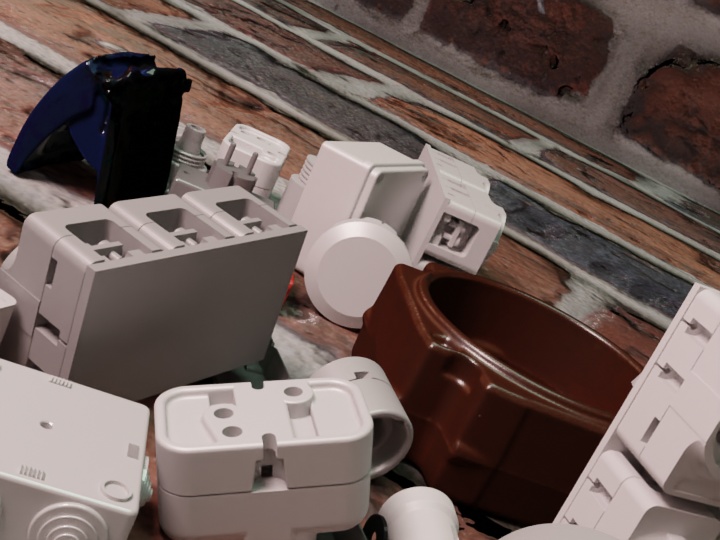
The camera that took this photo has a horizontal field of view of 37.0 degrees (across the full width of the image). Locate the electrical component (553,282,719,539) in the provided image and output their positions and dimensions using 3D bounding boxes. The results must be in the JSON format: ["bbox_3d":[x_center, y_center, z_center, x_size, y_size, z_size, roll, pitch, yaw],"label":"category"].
[{"bbox_3d":[0.179,0.113,0.549,0.105,0.186,0.060,18,19,-24],"label":"electrical component"}]

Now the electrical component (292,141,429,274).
[{"bbox_3d":[-0.004,-0.048,0.890,0.056,0.108,0.109,30,18,21],"label":"electrical component"}]

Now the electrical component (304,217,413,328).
[{"bbox_3d":[0.000,0.000,0.808,0.080,0.080,0.051,25,12,-3],"label":"electrical component"}]

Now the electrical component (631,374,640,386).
[{"bbox_3d":[0.187,0.087,0.616,0.064,0.042,0.081,-11,57,-42],"label":"electrical component"}]

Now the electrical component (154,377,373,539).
[{"bbox_3d":[-0.044,0.089,0.490,0.095,0.059,0.053,-2,25,-11],"label":"electrical component"}]

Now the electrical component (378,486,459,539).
[{"bbox_3d":[0.031,0.136,0.526,0.040,0.040,0.046,20,24,-18],"label":"electrical component"}]

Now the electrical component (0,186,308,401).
[{"bbox_3d":[-0.110,0.011,0.568,0.062,0.089,0.150,34,27,28],"label":"electrical component"}]

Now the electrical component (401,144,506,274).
[{"bbox_3d":[0.070,-0.032,0.951,0.060,0.105,0.186,23,18,-9],"label":"electrical component"}]

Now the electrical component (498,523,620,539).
[{"bbox_3d":[0.077,0.156,0.435,0.099,0.099,0.064,37,27,32],"label":"electrical component"}]

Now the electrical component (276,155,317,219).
[{"bbox_3d":[-0.043,-0.064,0.927,0.043,0.081,0.043,23,17,-8],"label":"electrical component"}]

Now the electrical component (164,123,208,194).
[{"bbox_3d":[-0.146,-0.090,0.890,0.048,0.062,0.048,23,17,-8],"label":"electrical component"}]

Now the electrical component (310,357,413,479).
[{"bbox_3d":[-0.002,0.084,0.604,0.055,0.055,0.047,14,24,-32],"label":"electrical component"}]

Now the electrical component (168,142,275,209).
[{"bbox_3d":[-0.105,-0.063,0.847,0.083,0.075,0.047,22,18,-11],"label":"electrical component"}]

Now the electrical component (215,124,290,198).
[{"bbox_3d":[-0.100,-0.085,0.943,0.054,0.059,0.095,24,17,-5],"label":"electrical component"}]

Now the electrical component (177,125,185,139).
[{"bbox_3d":[-0.162,-0.105,0.959,0.035,0.035,0.061,18,22,-25],"label":"electrical component"}]

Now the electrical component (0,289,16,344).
[{"bbox_3d":[-0.215,0.013,0.506,0.089,0.055,0.050,31,18,15],"label":"electrical component"}]

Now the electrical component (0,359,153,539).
[{"bbox_3d":[-0.134,0.081,0.435,0.100,0.048,0.099,21,18,-15],"label":"electrical component"}]
